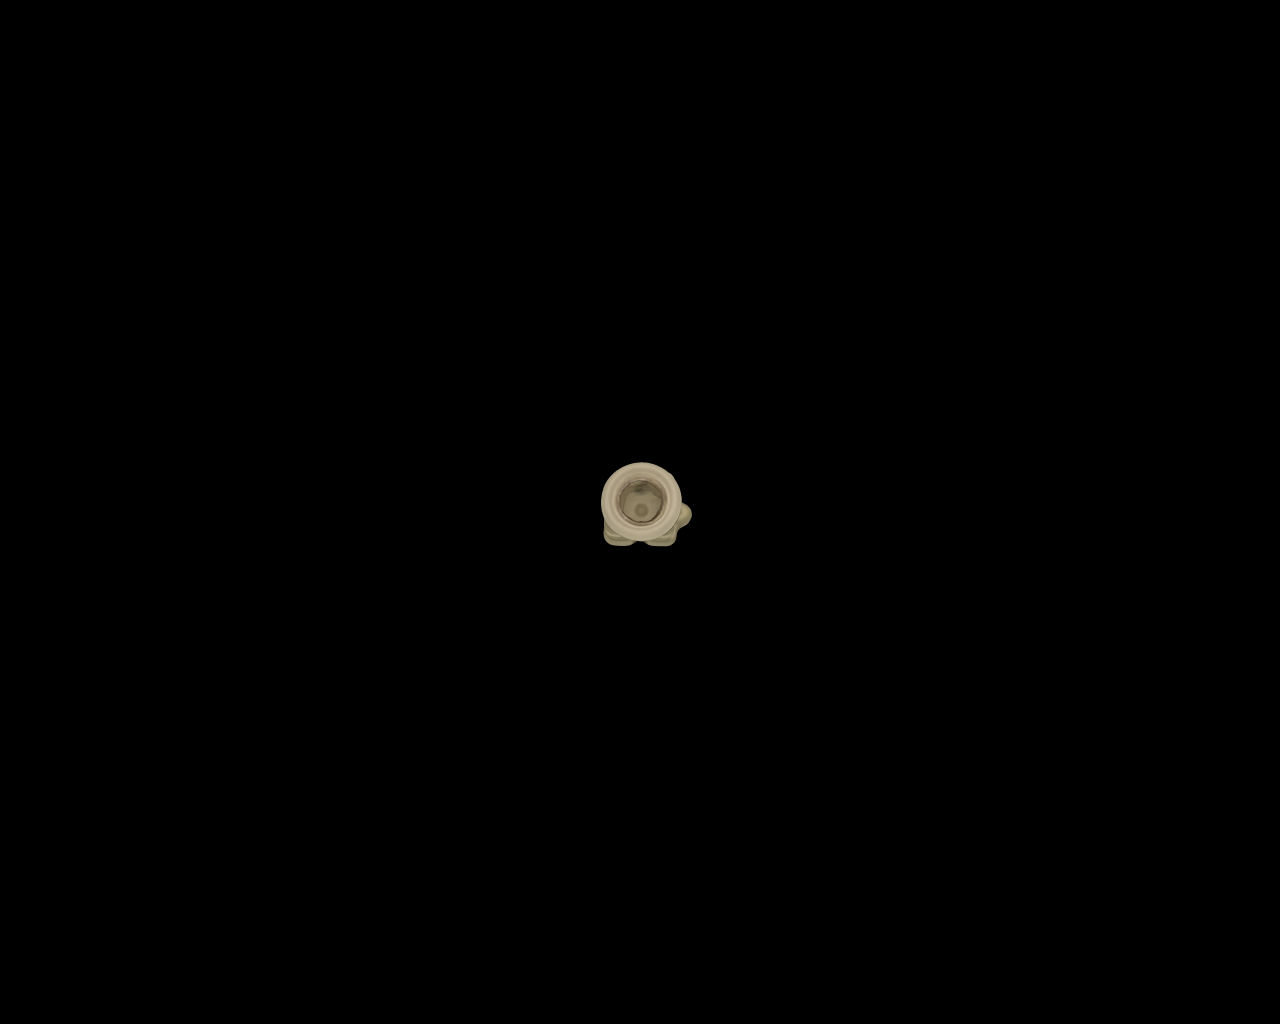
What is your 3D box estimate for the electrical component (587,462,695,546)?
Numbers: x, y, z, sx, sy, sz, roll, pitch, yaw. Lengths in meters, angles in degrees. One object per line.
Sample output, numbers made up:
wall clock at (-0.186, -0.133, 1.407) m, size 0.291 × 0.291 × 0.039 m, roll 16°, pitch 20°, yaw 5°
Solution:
electrical component at (0.001, -0.003, 0.650) m, size 0.066 × 0.048 × 0.055 m, roll 0°, pitch -13°, yaw 0°
